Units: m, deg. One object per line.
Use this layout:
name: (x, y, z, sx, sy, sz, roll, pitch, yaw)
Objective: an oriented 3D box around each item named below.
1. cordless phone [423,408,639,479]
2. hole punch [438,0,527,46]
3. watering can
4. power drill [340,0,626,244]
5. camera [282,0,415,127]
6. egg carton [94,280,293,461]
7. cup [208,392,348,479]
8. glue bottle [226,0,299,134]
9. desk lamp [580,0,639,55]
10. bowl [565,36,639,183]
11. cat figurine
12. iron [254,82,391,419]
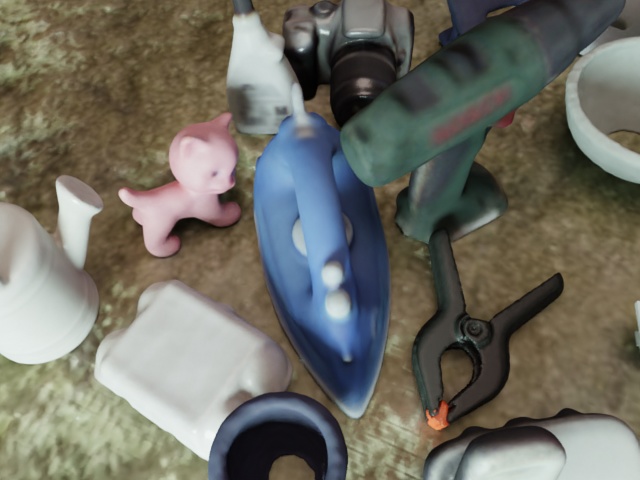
cordless phone: (0.140, 0.147, 0.349, 0.147, 0.185, 0.094, -14, 60, -3)
hole punch: (0.196, -0.237, 0.624, 0.108, 0.091, 0.101, -18, 60, -6)
watering can: (-0.256, 0.014, 0.452, 0.100, 0.194, 0.173, 25, 65, 18)
power drill: (0.125, -0.090, 0.475, 0.230, 0.208, 0.075, -28, 61, -12)
camera: (0.029, -0.188, 0.602, 0.143, 0.101, 0.137, 0, 60, 4)
egg carton: (-0.101, 0.100, 0.462, 0.150, 0.069, 0.107, 27, 65, 19)
cup: (-0.014, 0.171, 0.400, 0.117, 0.095, 0.092, 39, 70, 23)
glue bottle: (-0.061, -0.173, 0.558, 0.078, 0.173, 0.037, 1, 60, 6)
desk lamp: (0.364, -0.262, 0.555, 0.202, 0.214, 0.118, 31, 67, 20)
bowl: (0.313, -0.113, 0.552, 0.167, 0.075, 0.167, -2, 60, 3)
cat figurine: (-0.123, -0.058, 0.529, 0.128, 0.118, 0.067, -30, 62, -12)
iron: (0.004, 0.002, 0.470, 0.118, 0.141, 0.258, -11, 60, -2)
